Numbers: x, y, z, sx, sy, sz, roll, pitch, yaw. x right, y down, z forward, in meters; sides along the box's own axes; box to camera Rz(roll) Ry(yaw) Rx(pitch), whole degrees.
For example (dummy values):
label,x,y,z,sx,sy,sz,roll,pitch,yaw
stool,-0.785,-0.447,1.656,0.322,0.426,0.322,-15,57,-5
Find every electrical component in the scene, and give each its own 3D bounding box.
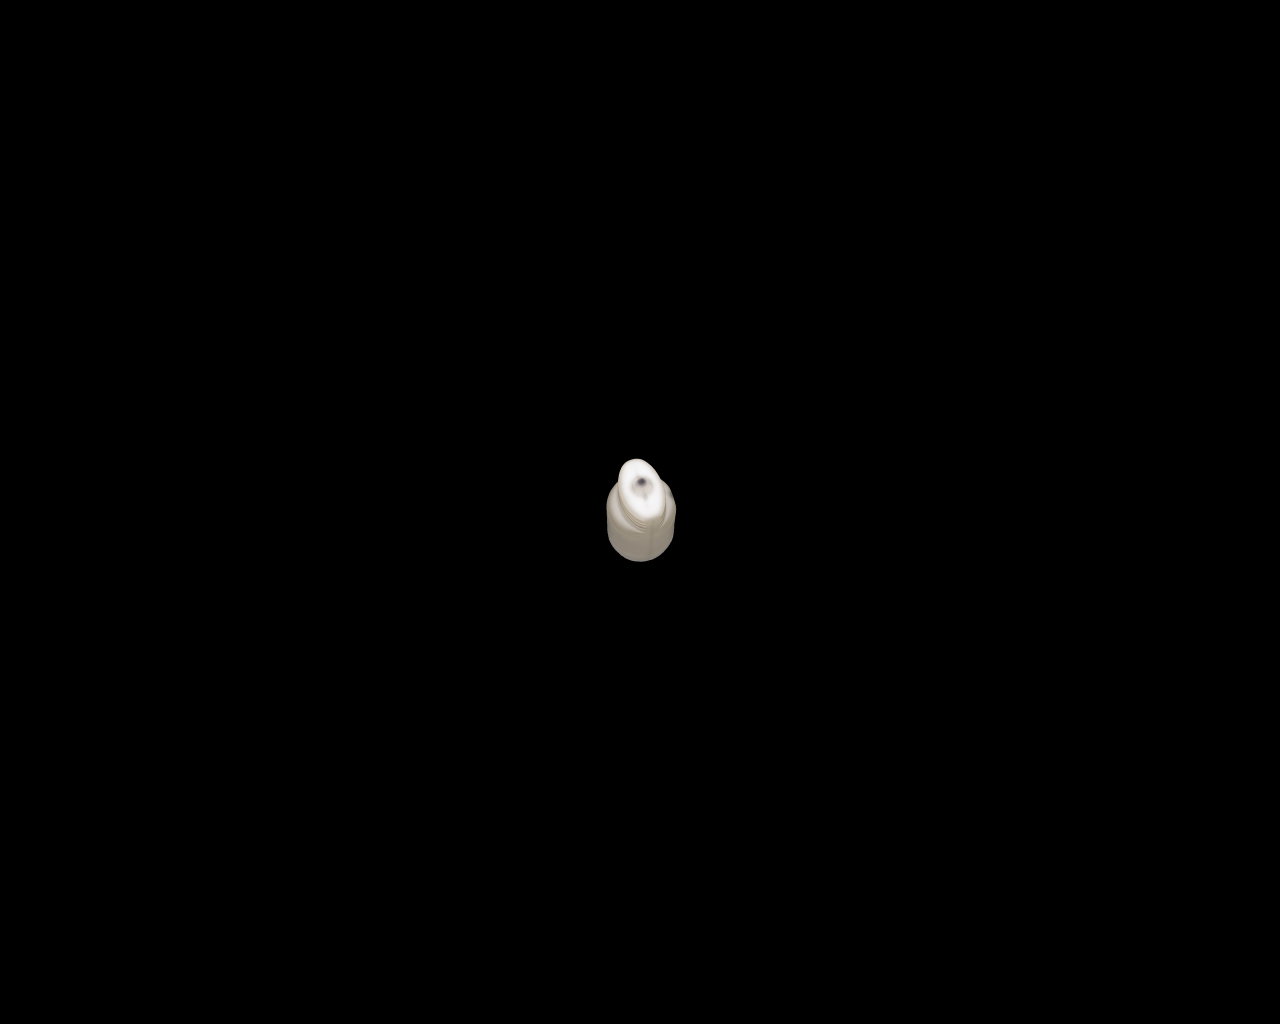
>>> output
label,x,y,z,sx,sy,sz,roll,pitch,yaw
electrical component,0.001,-0.003,0.650,0.043,0.043,0.080,0,-23,0
